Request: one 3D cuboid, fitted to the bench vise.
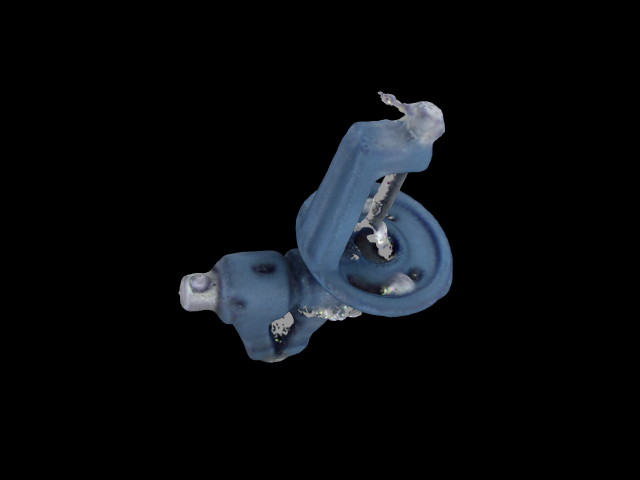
[{"bbox_3d":[0.010,0.010,0.394,0.208,0.220,0.121,-29,61,-18],"label":"bench vise"}]
